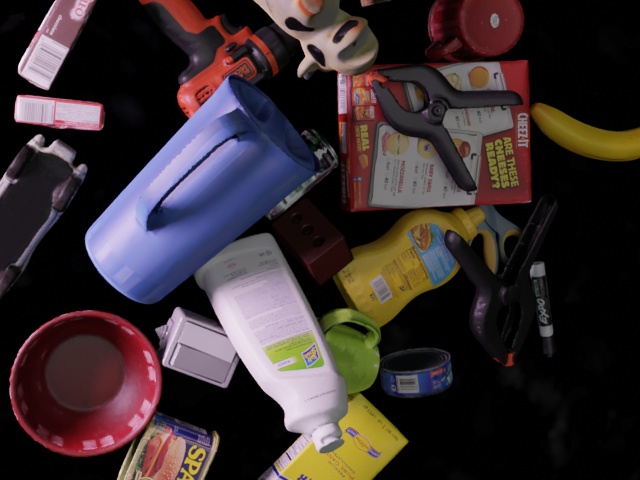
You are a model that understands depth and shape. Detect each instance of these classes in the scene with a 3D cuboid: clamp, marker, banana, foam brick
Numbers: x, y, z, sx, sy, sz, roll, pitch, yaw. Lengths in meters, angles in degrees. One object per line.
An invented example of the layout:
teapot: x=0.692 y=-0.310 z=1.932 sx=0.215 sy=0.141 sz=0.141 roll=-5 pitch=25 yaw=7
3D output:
clamp: x=0.135 y=-0.146 z=1.160 sx=0.171 sy=0.039 sz=0.120 roll=37 pitch=85 yaw=-12
marker: x=0.276 y=0.087 z=1.319 sx=0.020 sy=0.020 sz=0.121 roll=-13 pitch=100 yaw=-13
banana: x=0.346 y=-0.131 z=1.303 sx=0.197 sy=0.037 sz=0.069 roll=-1 pitch=82 yaw=-16
clamp: x=0.208 y=0.056 z=1.261 sx=0.164 sy=0.036 sz=0.210 roll=-11 pitch=115 yaw=-30
foam brick: x=-0.008 y=0.001 z=1.195 sx=0.053 sy=0.078 sz=0.051 roll=-38 pitch=145 yaw=-9

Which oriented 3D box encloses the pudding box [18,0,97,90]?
pudding box: x=-0.269 y=-0.211 z=1.100 sx=0.039 sy=0.090 sz=0.113 roll=30 pitch=89 yaw=-15

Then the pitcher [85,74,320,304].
pitcher: x=-0.131 y=-0.046 z=1.101 sx=0.243 sy=0.145 sz=0.149 roll=-42 pitch=125 yaw=15

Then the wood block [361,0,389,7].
wood block: x=0.144 y=-0.331 z=1.194 sx=0.206 sy=0.091 sz=0.090 roll=-17 pitch=101 yaw=-12

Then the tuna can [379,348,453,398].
tuna can: x=0.112 y=0.155 z=1.250 sx=0.086 sy=0.086 sz=0.034 roll=-11 pitch=101 yaw=-14

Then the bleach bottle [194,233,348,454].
bleach bottle: x=-0.046 y=0.114 z=1.137 sx=0.102 sy=0.068 sz=0.251 roll=-20 pitch=60 yaw=-12

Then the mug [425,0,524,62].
mug: x=0.171 y=-0.242 z=1.217 sx=0.117 sy=0.082 sz=0.093 roll=-34 pitch=104 yaw=-8

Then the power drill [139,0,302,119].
power drill: x=-0.113 y=-0.247 z=1.153 sx=0.184 sy=0.057 sz=0.187 roll=-39 pitch=104 yaw=-15

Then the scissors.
scissors: x=0.214 y=-0.043 z=1.287 sx=0.096 sy=0.016 sz=0.202 roll=2 pitch=97 yaw=-13

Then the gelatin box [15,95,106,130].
gelatin box: x=-0.273 y=-0.133 z=1.117 sx=0.089 sy=0.073 sz=0.030 roll=4 pitch=97 yaw=-16

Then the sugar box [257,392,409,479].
sugar box: x=0.010 y=0.267 z=1.258 sx=0.176 sy=0.048 sz=0.093 roll=-47 pitch=106 yaw=-6

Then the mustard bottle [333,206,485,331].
mustard bottle: x=0.111 y=0.018 z=1.245 sx=0.191 sy=0.058 sz=0.096 roll=-33 pitch=113 yaw=-9

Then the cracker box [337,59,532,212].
cracker box: x=0.128 y=-0.119 z=1.220 sx=0.213 sy=0.072 sz=0.164 roll=-4 pitch=96 yaw=-11

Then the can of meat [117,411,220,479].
can of meat: x=-0.172 y=0.251 z=1.202 sx=0.084 sy=0.057 sz=0.102 roll=24 pitch=90 yaw=-14

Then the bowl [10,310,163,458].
bowl: x=-0.255 y=0.152 z=1.167 sx=0.162 sy=0.055 sz=0.162 roll=-2 pitch=98 yaw=-15
